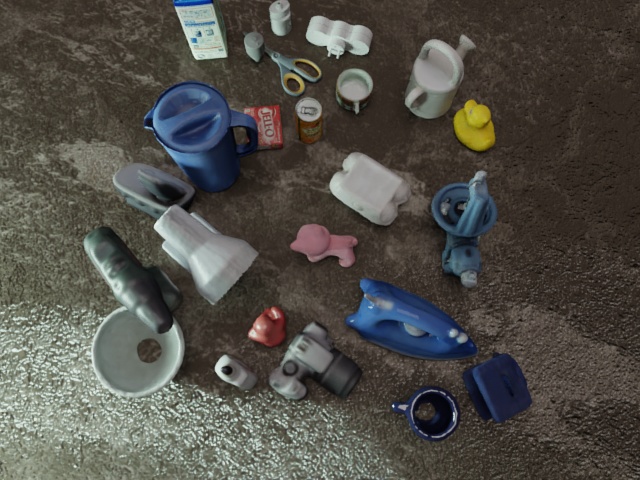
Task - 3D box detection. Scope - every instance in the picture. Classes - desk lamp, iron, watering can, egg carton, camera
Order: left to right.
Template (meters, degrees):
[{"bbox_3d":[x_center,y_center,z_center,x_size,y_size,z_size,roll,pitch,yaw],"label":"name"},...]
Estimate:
[{"bbox_3d":[-0.208,0.023,1.027,0.203,0.213,0.118,39,79,9],"label":"desk lamp"},{"bbox_3d":[-0.002,0.237,1.034,0.136,0.101,0.143,34,78,7],"label":"camera"},{"bbox_3d":[0.099,-0.101,1.135,0.150,0.069,0.107,33,78,7],"label":"egg carton"},{"bbox_3d":[0.182,0.152,1.037,0.258,0.141,0.119,21,77,4],"label":"iron"},{"bbox_3d":[0.234,-0.334,1.130,0.101,0.194,0.173,22,77,5],"label":"watering can"}]

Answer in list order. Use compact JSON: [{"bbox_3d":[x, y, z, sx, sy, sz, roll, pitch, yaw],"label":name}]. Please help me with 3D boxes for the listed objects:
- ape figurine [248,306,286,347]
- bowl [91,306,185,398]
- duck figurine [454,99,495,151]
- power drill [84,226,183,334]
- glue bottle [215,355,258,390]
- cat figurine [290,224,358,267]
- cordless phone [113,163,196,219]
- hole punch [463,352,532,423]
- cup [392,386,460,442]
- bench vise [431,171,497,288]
[{"bbox_3d":[-0.098,0.160,1.057,0.078,0.092,0.076,-24,77,-6],"label":"ape figurine"},{"bbox_3d":[-0.324,0.203,1.052,0.167,0.075,0.167,0,76,-1],"label":"bowl"},{"bbox_3d":[0.322,-0.237,1.163,0.077,0.086,0.104,-28,78,-7],"label":"duck figurine"},{"bbox_3d":[-0.315,0.082,1.013,0.076,0.208,0.229,-42,80,-10],"label":"power drill"},{"bbox_3d":[-0.152,0.230,0.997,0.078,0.173,0.037,30,78,7],"label":"glue bottle"},{"bbox_3d":[0.010,0.004,1.084,0.127,0.118,0.067,5,76,1],"label":"cat figurine"},{"bbox_3d":[-0.323,-0.111,1.073,0.147,0.185,0.094,23,77,5],"label":"cordless phone"},{"bbox_3d":[0.326,0.265,1.037,0.101,0.091,0.108,-23,77,-6],"label":"hole punch"},{"bbox_3d":[0.182,0.306,1.023,0.117,0.095,0.092,9,76,2],"label":"cup"},{"bbox_3d":[0.281,-0.028,1.042,0.121,0.220,0.207,-19,77,-5],"label":"bench vise"}]
